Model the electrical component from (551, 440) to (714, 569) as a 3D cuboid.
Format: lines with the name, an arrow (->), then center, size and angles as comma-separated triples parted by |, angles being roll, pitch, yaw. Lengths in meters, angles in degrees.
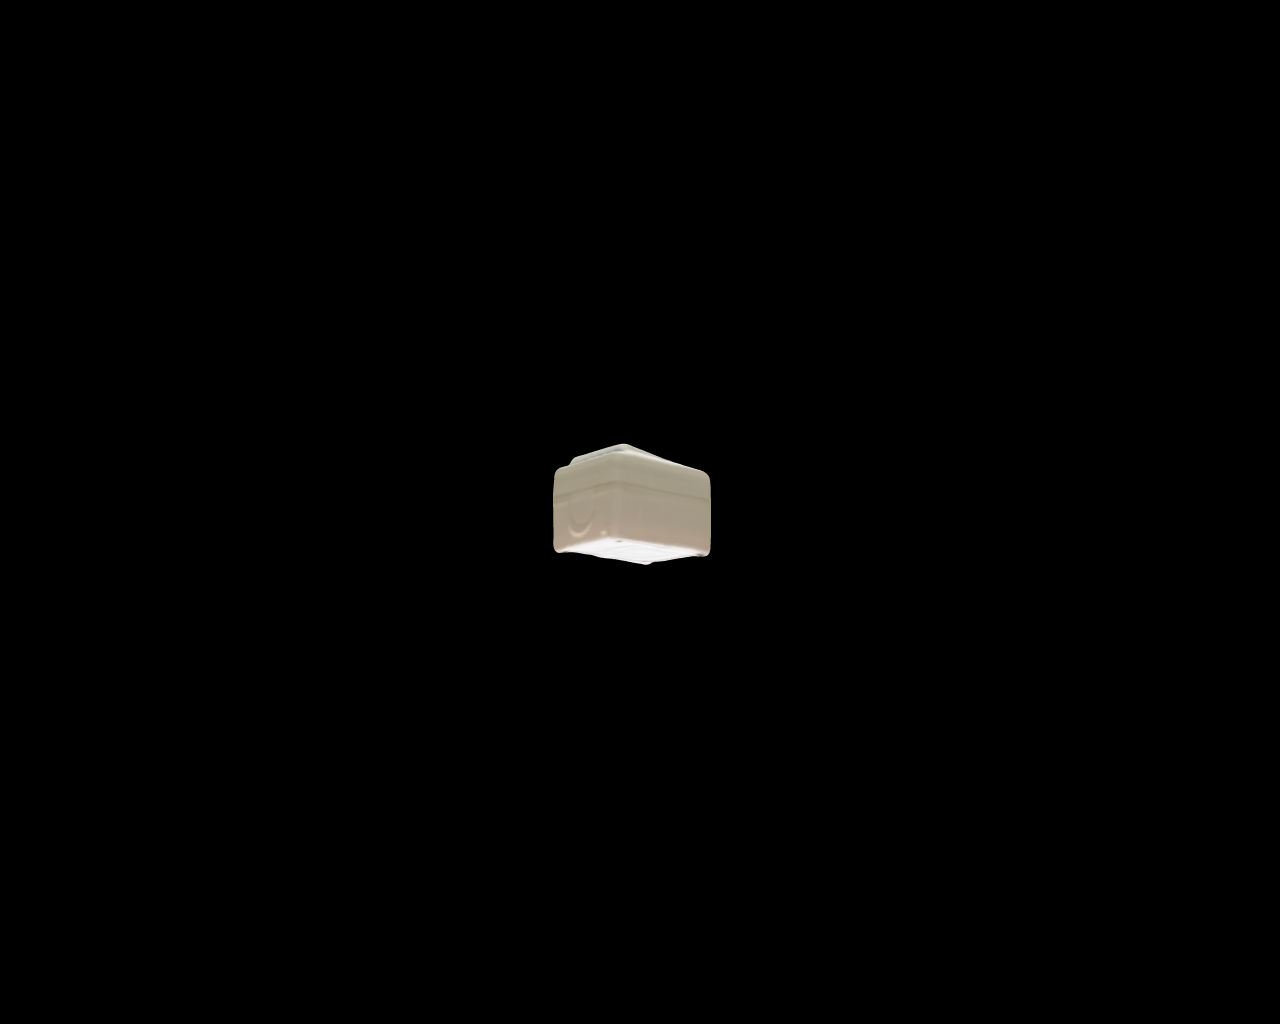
electrical component -> 0.001, -0.003, 0.650 | 0.096, 0.061, 0.061 | 11, -16, -42
